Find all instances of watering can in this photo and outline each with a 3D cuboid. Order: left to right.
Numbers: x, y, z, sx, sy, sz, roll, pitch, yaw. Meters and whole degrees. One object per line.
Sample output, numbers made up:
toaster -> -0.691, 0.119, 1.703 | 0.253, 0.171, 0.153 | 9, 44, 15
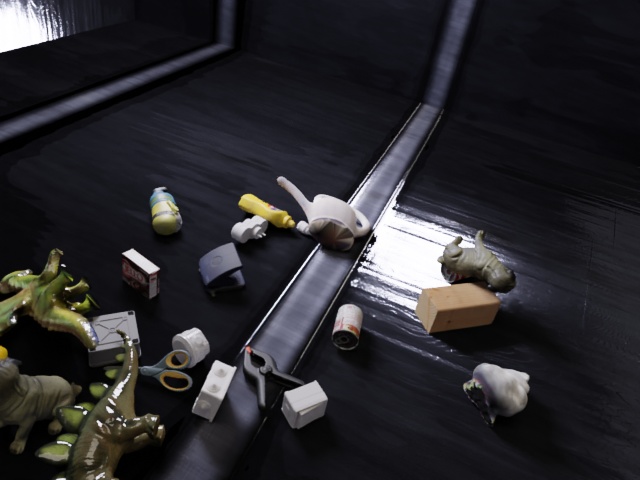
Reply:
watering can -> 0.005, -0.084, 1.678 | 0.347, 0.102, 0.229 | 23, 34, -8

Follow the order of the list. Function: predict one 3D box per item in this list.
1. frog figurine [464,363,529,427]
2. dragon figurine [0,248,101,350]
frog figurine -> 0.436, 0.343, 1.212 | 0.160, 0.121, 0.139 | -17, 23, -18
dragon figurine -> -0.648, 0.168, 1.169 | 0.244, 0.119, 0.417 | -34, 42, -11
